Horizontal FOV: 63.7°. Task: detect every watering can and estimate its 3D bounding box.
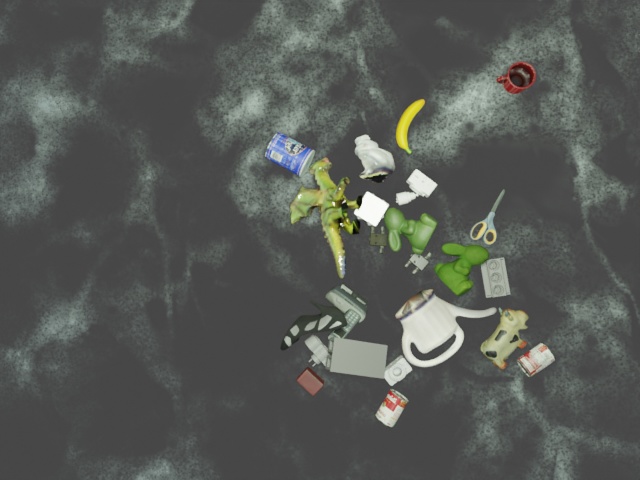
[{"bbox_3d":[0.398,0.259,1.695,0.350,0.103,0.225,-34,85,-14],"label":"watering can"}]

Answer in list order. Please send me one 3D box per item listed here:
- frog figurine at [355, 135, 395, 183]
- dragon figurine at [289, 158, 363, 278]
[{"bbox_3d":[0.184,-0.285,1.737,0.137,0.121,0.161,1,76,-30],"label":"frog figurine"},{"bbox_3d":[0.005,-0.087,1.727,0.243,0.121,0.414,3,77,32],"label":"dragon figurine"}]
